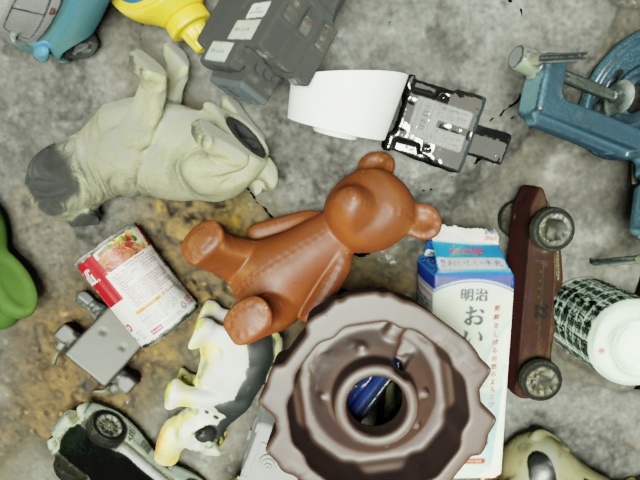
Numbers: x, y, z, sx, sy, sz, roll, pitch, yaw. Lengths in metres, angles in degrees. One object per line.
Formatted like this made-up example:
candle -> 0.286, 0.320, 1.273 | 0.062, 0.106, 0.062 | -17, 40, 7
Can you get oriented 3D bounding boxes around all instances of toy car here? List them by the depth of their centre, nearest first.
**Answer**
toy car -> -0.232, -0.211, 0.434 | 0.162, 0.103, 0.109 | -26, 103, 40
toy car -> 0.201, 0.050, 0.507 | 0.053, 0.089, 0.202 | 2, 98, 0
toy car -> -0.189, 0.246, 0.555 | 0.201, 0.056, 0.073 | 42, 103, -5

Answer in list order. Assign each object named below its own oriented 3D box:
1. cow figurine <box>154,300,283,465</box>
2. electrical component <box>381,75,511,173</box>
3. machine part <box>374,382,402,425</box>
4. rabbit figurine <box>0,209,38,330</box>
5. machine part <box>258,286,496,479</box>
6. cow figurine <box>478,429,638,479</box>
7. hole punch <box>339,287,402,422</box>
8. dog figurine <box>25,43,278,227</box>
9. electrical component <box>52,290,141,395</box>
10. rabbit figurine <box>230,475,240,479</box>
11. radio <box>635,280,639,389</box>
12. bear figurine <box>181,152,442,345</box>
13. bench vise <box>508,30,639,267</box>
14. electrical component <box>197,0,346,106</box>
cow figurine -> -0.102, 0.153, 0.536 | 0.098, 0.068, 0.167 | 20, 100, -9
electrical component -> 0.123, -0.100, 0.504 | 0.119, 0.048, 0.074 | 21, 99, -2
machine part -> 0.064, 0.192, 0.536 | 0.039, 0.084, 0.138 | 17, 108, -2
rabbit figurine -> -0.337, 0.030, 0.481 | 0.159, 0.121, 0.170 | 39, 55, -28
machine part -> 0.043, 0.124, 0.422 | 0.179, 0.056, 0.179 | 0, 95, 0
cow figurine -> 0.272, 0.267, 0.546 | 0.195, 0.085, 0.127 | 39, 102, -4
hole punch -> 0.020, 0.115, 0.508 | 0.092, 0.116, 0.142 | 39, 97, 2
dog figurine -> -0.156, -0.058, 0.495 | 0.190, 0.121, 0.172 | -42, 94, 20
electrical component -> -0.221, 0.110, 0.541 | 0.102, 0.045, 0.078 | 36, 69, -8
rabbit figurine -> -0.036, 0.307, 0.532 | 0.162, 0.122, 0.173 | -20, 98, -1
radio -> 0.426, 0.099, 0.521 | 0.230, 0.073, 0.131 | 8, 99, -2
bear figurine -> 0.000, -0.001, 0.480 | 0.196, 0.132, 0.120 | -36, 70, 12
bench vise -> 0.257, -0.092, 0.458 | 0.240, 0.129, 0.223 | 15, 91, -20
electrical component -> -0.041, -0.180, 0.447 | 0.058, 0.115, 0.134 | 29, 90, -40
